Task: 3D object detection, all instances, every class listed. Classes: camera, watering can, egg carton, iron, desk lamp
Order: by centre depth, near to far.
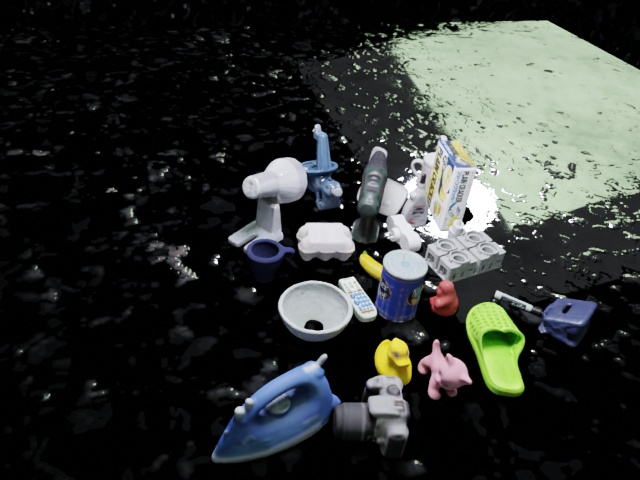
[{"bbox_3d":[-0.084,0.305,1.052,0.259,0.141,0.118,-22,46,-32],"label":"iron"},{"bbox_3d":[0.094,0.325,1.085,0.137,0.101,0.143,3,38,-5],"label":"camera"},{"bbox_3d":[-0.135,-0.096,1.502,0.117,0.214,0.204,28,42,25],"label":"desk lamp"},{"bbox_3d":[0.014,0.005,1.512,0.150,0.069,0.107,-1,38,-9],"label":"egg carton"},{"bbox_3d":[0.373,-0.231,1.768,0.173,0.194,0.100,-5,39,-15],"label":"watering can"}]

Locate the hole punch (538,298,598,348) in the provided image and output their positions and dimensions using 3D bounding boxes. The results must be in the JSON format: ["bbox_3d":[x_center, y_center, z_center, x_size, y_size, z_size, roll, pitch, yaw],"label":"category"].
[{"bbox_3d":[0.583,0.182,1.350,0.100,0.091,0.109,30,43,27],"label":"hole punch"}]

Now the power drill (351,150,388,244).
[{"bbox_3d":[0.137,-0.106,1.560,0.075,0.208,0.229,10,38,5],"label":"power drill"}]

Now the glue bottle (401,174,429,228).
[{"bbox_3d":[0.277,-0.112,1.617,0.078,0.173,0.037,-9,40,-19],"label":"glue bottle"}]

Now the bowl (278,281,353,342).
[{"bbox_3d":[-0.012,0.173,1.287,0.167,0.075,0.167,4,38,-3],"label":"bowl"}]

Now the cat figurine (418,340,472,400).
[{"bbox_3d":[0.257,0.264,1.174,0.067,0.118,0.127,-5,39,-14],"label":"cat figurine"}]

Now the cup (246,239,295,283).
[{"bbox_3d":[-0.122,0.057,1.405,0.118,0.095,0.091,-4,39,-13],"label":"cup"}]

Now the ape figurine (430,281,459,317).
[{"bbox_3d":[0.298,0.134,1.369,0.076,0.092,0.078,30,43,28],"label":"ape figurine"}]

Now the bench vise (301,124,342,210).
[{"bbox_3d":[0.019,-0.213,1.671,0.122,0.220,0.206,-27,49,-36],"label":"bench vise"}]

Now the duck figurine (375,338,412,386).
[{"bbox_3d":[0.159,0.244,1.211,0.078,0.086,0.104,-8,40,-18],"label":"duck figurine"}]

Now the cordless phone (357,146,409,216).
[{"bbox_3d":[0.191,-0.170,1.669,0.147,0.185,0.094,26,42,23],"label":"cordless phone"}]
